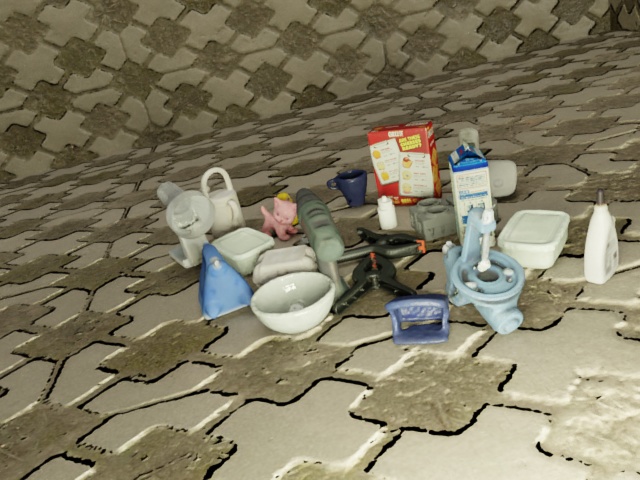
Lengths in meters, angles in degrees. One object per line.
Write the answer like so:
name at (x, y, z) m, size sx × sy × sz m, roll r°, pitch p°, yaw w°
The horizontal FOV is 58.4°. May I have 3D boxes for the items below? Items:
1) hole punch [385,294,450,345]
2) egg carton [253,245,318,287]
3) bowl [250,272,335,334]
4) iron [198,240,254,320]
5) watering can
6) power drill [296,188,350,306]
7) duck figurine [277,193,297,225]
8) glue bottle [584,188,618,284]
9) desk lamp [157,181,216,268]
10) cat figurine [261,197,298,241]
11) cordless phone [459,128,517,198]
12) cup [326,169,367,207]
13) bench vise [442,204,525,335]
hole punch at (0.170, 0.122, 1.001) m, size 0.108 × 0.091 × 0.101 m, roll -6°, pitch 25°, yaw 16°
egg carton at (-0.075, 0.064, 1.282) m, size 0.150 × 0.069 × 0.107 m, roll -9°, pitch 24°, yaw 9°
bowl at (-0.047, 0.132, 1.111) m, size 0.167 × 0.075 × 0.167 m, roll -11°, pitch 24°, yaw 5°
iron at (-0.229, 0.068, 1.263) m, size 0.119 × 0.142 × 0.257 m, roll -20°, pitch 25°, yaw -15°
watering can at (-0.289, -0.112, 1.629) m, size 0.172 × 0.194 × 0.101 m, roll 2°, pitch 28°, yaw 31°
power drill at (0.004, 0.017, 1.173) m, size 0.075 × 0.209 × 0.229 m, roll -17°, pitch 24°, yaw -8°
duck figurine at (-0.099, -0.094, 1.627) m, size 0.077 × 0.086 × 0.104 m, roll -15°, pitch 24°, yaw -5°
glue bottle at (0.503, -0.012, 1.024) m, size 0.078 × 0.173 × 0.037 m, roll -30°, pitch 29°, yaw -34°
desk lamp at (-0.346, -0.041, 1.476) m, size 0.118 × 0.214 × 0.202 m, roll -26°, pitch 27°, yaw -27°
cat figurine at (-0.107, -0.065, 1.525) m, size 0.127 × 0.118 × 0.067 m, roll 7°, pitch 31°, yaw 37°
cordless phone at (0.424, -0.198, 1.464) m, size 0.147 × 0.185 × 0.094 m, roll -3°, pitch 26°, yaw 21°
cup at (0.082, -0.140, 1.623) m, size 0.117 × 0.095 × 0.091 m, roll -12°, pitch 24°, yaw 3°
bench vise at (0.259, 0.034, 0.990) m, size 0.122 × 0.220 × 0.206 m, roll -26°, pitch 27°, yaw -26°
